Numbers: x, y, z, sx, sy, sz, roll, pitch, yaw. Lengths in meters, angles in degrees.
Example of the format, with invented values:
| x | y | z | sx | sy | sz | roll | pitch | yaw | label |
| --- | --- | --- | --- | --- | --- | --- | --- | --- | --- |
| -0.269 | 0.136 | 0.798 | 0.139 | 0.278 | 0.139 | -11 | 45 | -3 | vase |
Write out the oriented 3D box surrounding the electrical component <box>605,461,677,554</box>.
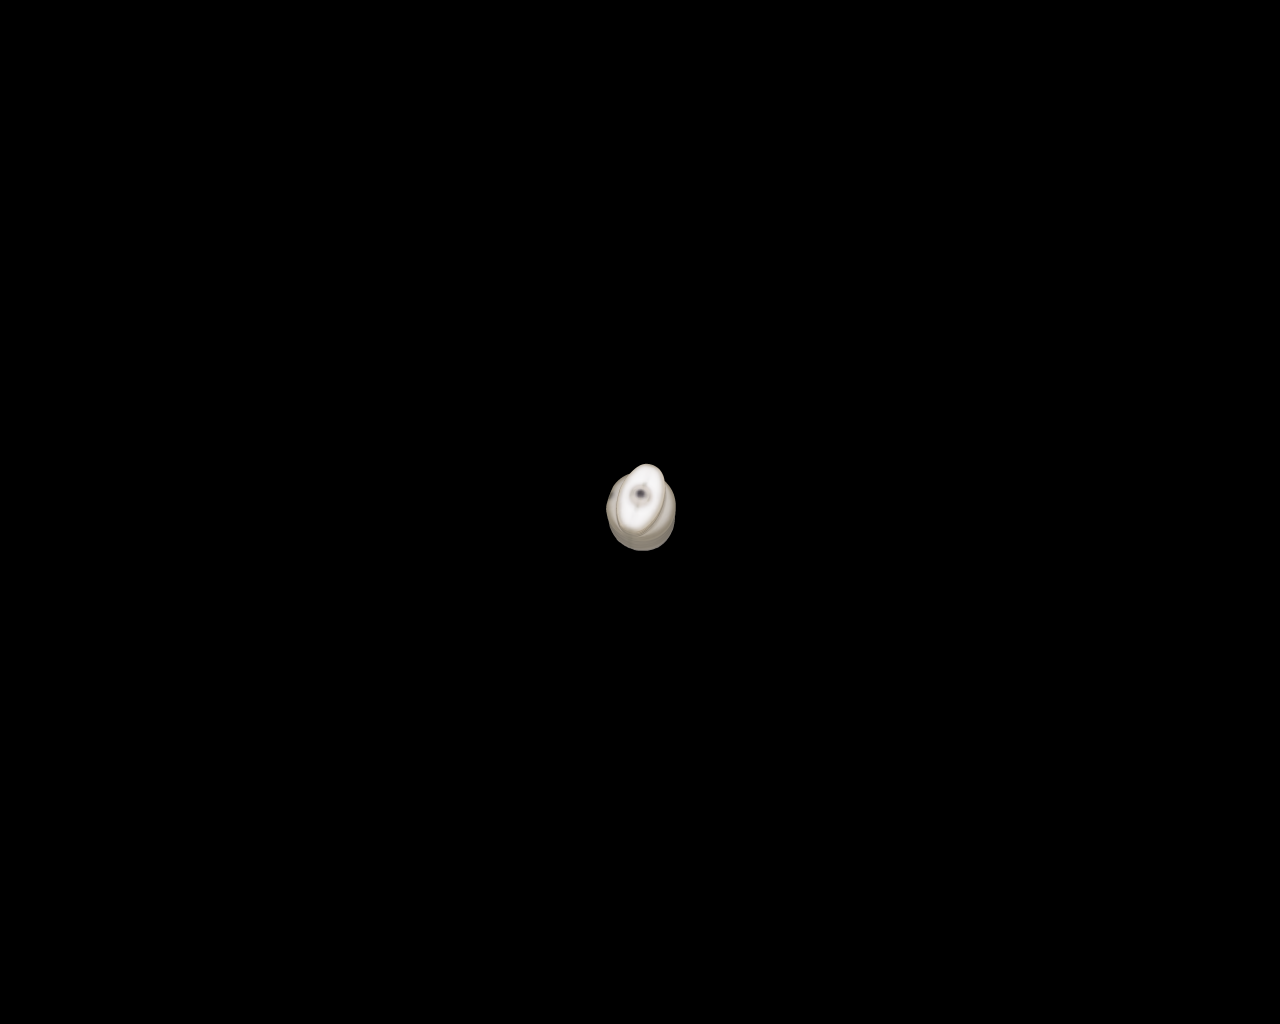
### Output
| x | y | z | sx | sy | sz | roll | pitch | yaw | label |
| --- | --- | --- | --- | --- | --- | --- | --- | --- | --- |
| 0.001 | -0.003 | 0.650 | 0.043 | 0.043 | 0.081 | 0 | -12 | 0 | electrical component |
